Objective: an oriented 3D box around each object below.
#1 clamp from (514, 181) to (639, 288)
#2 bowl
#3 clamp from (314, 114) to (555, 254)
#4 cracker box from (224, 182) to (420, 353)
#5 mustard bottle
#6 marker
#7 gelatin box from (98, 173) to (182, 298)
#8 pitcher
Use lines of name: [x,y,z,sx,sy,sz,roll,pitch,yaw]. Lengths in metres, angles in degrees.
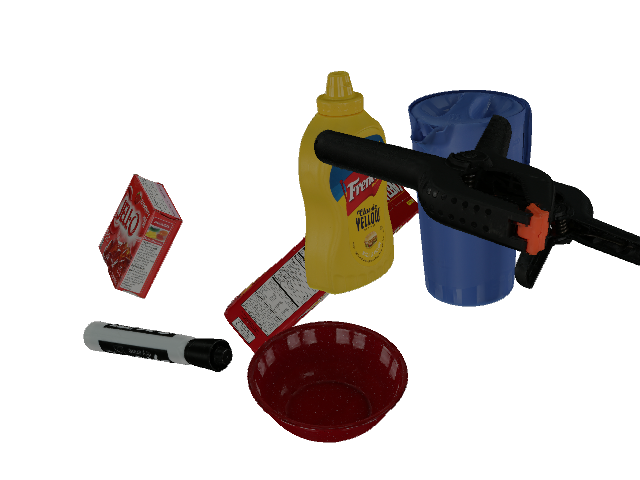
clamp: [0.231,-0.014,0.990,0.120,0.039,0.171,-2,33,3]
bowl: [0.008,0.153,1.084,0.162,0.055,0.162,-1,35,1]
clamp: [0.093,-0.045,0.758,0.164,0.036,0.210,-5,26,-12]
cracker box: [0.001,0.023,1.260,0.214,0.072,0.164,-43,-3,30]
mustard bottle: [0.022,-0.055,0.952,0.058,0.192,0.096,15,28,41]
marker: [-0.099,0.064,0.645,0.121,0.020,0.020,3,2,40]
gelatin box: [-0.149,-0.005,0.872,0.030,0.073,0.089,22,14,-28]
pitcher: [0.183,-0.053,1.268,0.149,0.243,0.145,-3,24,5]
